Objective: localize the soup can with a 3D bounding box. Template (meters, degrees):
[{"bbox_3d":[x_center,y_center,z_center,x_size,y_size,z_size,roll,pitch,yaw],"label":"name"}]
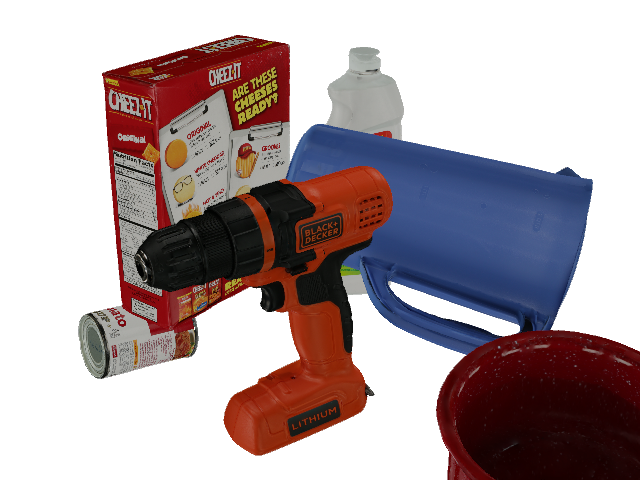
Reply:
[{"bbox_3d":[-0.184,0.096,1.078,0.102,0.068,0.069,-12,6,-34],"label":"soup can"}]

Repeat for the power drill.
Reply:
[{"bbox_3d":[-0.032,0.051,0.724,0.184,0.188,0.057,-17,34,-27],"label":"power drill"}]

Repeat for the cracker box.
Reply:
[{"bbox_3d":[-0.101,-0.054,0.918,0.072,0.214,0.163,17,29,34],"label":"cracker box"}]

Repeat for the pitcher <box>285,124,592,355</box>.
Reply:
[{"bbox_3d":[0.090,-0.007,0.878,0.243,0.145,0.149,15,18,9],"label":"pitcher"}]

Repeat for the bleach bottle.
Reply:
[{"bbox_3d":[0.030,-0.069,1.080,0.102,0.251,0.068,-2,25,-8],"label":"bleach bottle"}]

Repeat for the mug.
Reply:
[{"bbox_3d":[0.100,0.095,0.393,0.117,0.081,0.093,4,36,9],"label":"mug"}]
